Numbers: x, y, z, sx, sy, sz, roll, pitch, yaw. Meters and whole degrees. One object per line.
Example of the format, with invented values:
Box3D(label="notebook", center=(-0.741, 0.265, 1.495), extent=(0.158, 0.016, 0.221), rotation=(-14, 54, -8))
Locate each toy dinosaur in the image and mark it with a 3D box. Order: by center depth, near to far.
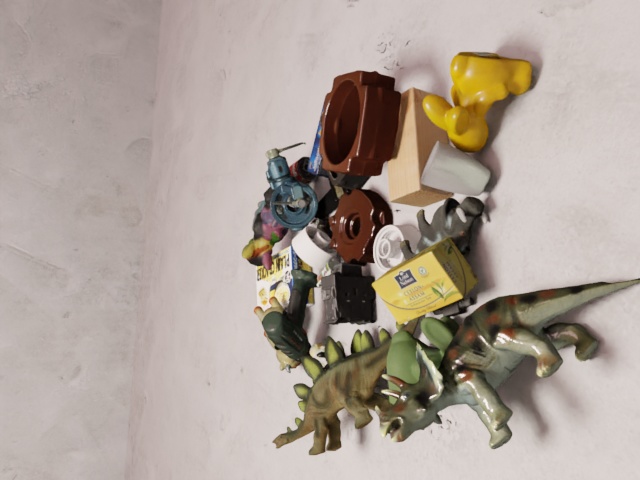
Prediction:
Box3D(label="toy dinosaur", center=(0.261, 0.163, 0.807), extent=(0.405, 0.131, 0.192), rotation=(-47, 52, 4))
Box3D(label="toy dinosaur", center=(0.062, 0.294, 1.117), extent=(0.471, 0.105, 0.199), rotation=(-40, 62, 19))

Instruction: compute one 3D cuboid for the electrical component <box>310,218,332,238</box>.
Box3D(label="electrical component", center=(-0.002, -0.005, 1.374), extent=(0.078, 0.045, 0.102), rotation=(56, 130, 48))

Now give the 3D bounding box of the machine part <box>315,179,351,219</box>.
Box3D(label="machine part", center=(0.028, -0.106, 1.355), extent=(0.139, 0.039, 0.084), rotation=(-48, 55, 40))

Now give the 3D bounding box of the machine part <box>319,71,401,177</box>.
Box3D(label="machine part", center=(0.078, -0.232, 1.094), extent=(0.201, 0.087, 0.201), rotation=(-157, 72, -66))

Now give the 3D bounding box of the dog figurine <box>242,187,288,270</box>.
Box3D(label="dog figurine", center=(-0.135, -0.029, 1.460), extent=(0.191, 0.108, 0.219), rotation=(-46, 21, 48))

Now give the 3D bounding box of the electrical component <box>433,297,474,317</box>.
Box3D(label="electrical component", center=(0.242, 0.107, 0.989), extent=(0.094, 0.021, 0.063), rotation=(-29, 60, 53))

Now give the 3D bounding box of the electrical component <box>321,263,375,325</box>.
Box3D(label="electrical component", center=(0.063, 0.120, 1.185), extent=(0.058, 0.115, 0.134), rotation=(-20, 70, 53))

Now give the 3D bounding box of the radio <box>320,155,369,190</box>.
Box3D(label="radio", center=(0.096, -0.228, 1.232), extent=(0.229, 0.073, 0.131), rotation=(-51, 44, 41))

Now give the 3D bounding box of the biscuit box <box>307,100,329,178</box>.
Box3D(label="biscuit box", center=(0.027, -0.258, 1.358), extent=(0.059, 0.063, 0.202), rotation=(34, 113, 57))

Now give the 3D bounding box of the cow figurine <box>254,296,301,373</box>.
Box3D(label="cow figurine", center=(-0.096, 0.256, 1.396), extent=(0.127, 0.085, 0.194), rotation=(44, 154, 48))

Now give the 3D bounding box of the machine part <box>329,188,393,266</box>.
Box3D(label="machine part", center=(0.089, -0.030, 1.226), extent=(0.179, 0.056, 0.179), rotation=(-15, 72, 55))

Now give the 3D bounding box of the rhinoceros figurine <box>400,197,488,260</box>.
Box3D(label="rhinoceros figurine", center=(0.226, -0.008, 0.988), extent=(0.190, 0.073, 0.112), rotation=(-58, 39, 35))

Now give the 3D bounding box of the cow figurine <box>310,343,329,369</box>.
Box3D(label="cow figurine", center=(0.031, 0.298, 1.246), extent=(0.098, 0.068, 0.167), rotation=(-51, 48, 32))

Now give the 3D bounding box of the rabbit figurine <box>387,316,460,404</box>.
Box3D(label="rabbit figurine", center=(0.216, 0.214, 0.951), extent=(0.170, 0.121, 0.159), rotation=(-8, 80, 35))

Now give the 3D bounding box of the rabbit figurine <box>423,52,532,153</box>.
Box3D(label="rabbit figurine", center=(0.264, -0.228, 0.921), extent=(0.122, 0.162, 0.173), rotation=(37, 134, 40))

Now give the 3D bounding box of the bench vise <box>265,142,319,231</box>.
Box3D(label="bench vise", center=(-0.071, -0.122, 1.316), extent=(0.241, 0.129, 0.223), rotation=(-143, 44, -76))

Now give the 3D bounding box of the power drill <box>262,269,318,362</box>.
Box3D(label="power drill", center=(-0.048, 0.186, 1.319), extent=(0.086, 0.231, 0.207), rotation=(11, 71, 34))

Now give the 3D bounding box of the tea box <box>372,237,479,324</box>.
Box3D(label="tea box", center=(0.186, 0.076, 0.965), extent=(0.098, 0.068, 0.169), rotation=(54, 140, 3))

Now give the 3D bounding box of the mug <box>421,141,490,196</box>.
Box3D(label="mug", center=(0.243, -0.120, 0.960), extent=(0.109, 0.107, 0.080), rotation=(-51, -16, -76))
